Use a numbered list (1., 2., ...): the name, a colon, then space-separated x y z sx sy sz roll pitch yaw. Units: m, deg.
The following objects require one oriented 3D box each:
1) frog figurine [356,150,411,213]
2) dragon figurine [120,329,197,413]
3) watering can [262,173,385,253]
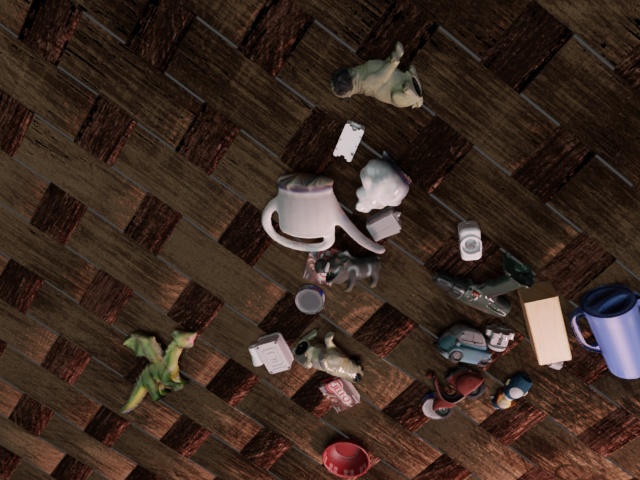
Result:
1. frog figurine: 0.149 -0.133 1.331 0.158 0.125 0.135 -44 121 11
2. dragon figurine: -0.563 0.412 1.701 0.407 0.123 0.243 -27 89 16
3. watering can: 0.004 -0.069 1.377 0.348 0.106 0.220 6 114 16
